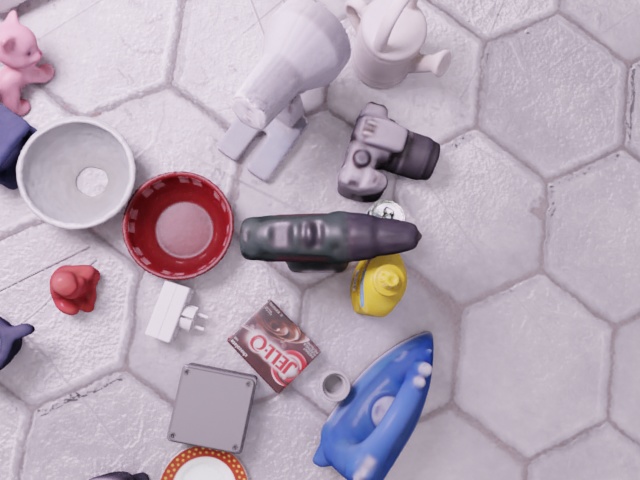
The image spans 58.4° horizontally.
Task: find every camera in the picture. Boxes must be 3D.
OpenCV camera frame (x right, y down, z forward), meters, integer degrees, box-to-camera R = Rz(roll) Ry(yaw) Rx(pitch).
[{"bbox_3d":[0.108,-0.126,0.871,0.137,0.100,0.143,17,83,-2],"label":"camera"}]

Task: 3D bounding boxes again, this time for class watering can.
[{"bbox_3d":[0.114,-0.304,0.845,0.173,0.194,0.101,15,83,-2],"label":"watering can"}]

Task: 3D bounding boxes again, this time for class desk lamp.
[{"bbox_3d":[-0.056,-0.207,0.812,0.118,0.213,0.203,33,82,1],"label":"desk lamp"}]

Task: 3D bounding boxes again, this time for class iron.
[{"bbox_3d":[0.100,0.239,0.809,0.118,0.141,0.258,34,82,1],"label":"iron"}]

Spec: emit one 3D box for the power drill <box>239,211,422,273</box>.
[{"bbox_3d":[0.007,0.003,0.795,0.229,0.208,0.076,-1,83,-4],"label":"power drill"}]

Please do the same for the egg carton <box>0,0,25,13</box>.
[{"bbox_3d":[-0.468,-0.418,0.879,0.150,0.069,0.107,-33,87,-7],"label":"egg carton"}]

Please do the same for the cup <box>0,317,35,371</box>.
[{"bbox_3d":[-0.448,0.140,0.804,0.118,0.095,0.092,-18,85,-6],"label":"cup"}]

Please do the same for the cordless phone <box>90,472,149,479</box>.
[{"bbox_3d":[-0.275,0.390,0.743,0.094,0.185,0.147,-20,85,-6],"label":"cordless phone"}]

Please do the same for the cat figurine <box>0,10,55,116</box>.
[{"bbox_3d":[-0.452,-0.261,0.838,0.067,0.117,0.128,29,82,0],"label":"cat figurine"}]

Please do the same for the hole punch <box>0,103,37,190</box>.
[{"bbox_3d":[-0.474,-0.140,0.836,0.101,0.091,0.109,34,82,0],"label":"hole punch"}]

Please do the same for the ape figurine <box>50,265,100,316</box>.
[{"bbox_3d":[-0.356,0.066,0.821,0.078,0.092,0.076,-43,88,-7],"label":"ape figurine"}]

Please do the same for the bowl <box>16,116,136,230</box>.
[{"bbox_3d":[-0.348,-0.093,0.848,0.167,0.074,0.167,0,84,-4],"label":"bowl"}]
